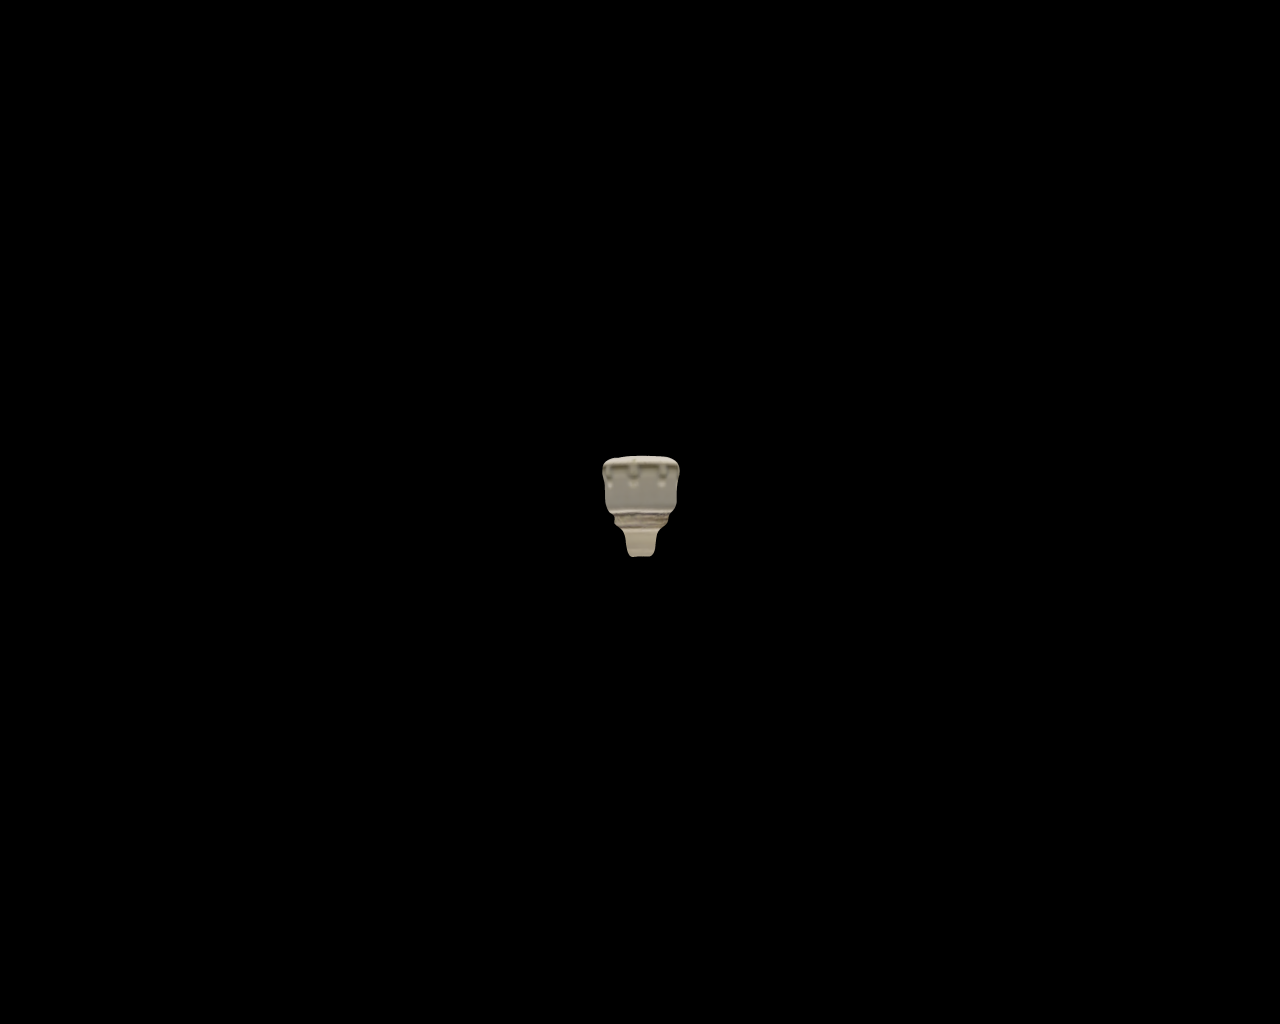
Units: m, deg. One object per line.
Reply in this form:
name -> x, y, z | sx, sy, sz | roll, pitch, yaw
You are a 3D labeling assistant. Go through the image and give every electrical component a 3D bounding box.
electrical component -> 0.001, -0.003, 0.650 | 0.048, 0.062, 0.048 | 0, 0, 0
